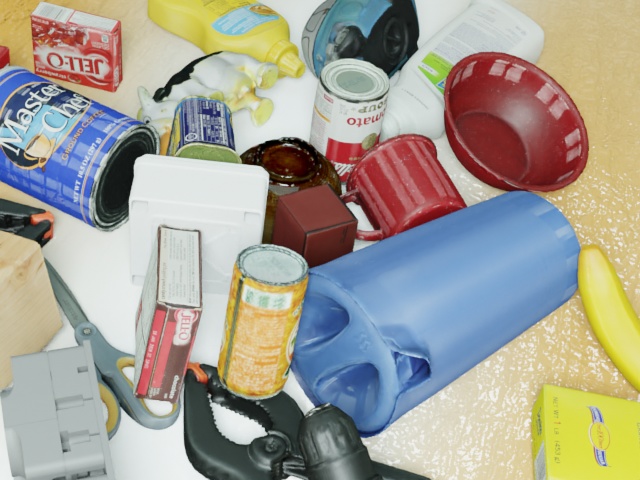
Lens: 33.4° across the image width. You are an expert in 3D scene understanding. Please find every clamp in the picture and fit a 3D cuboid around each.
[{"bbox_3d":[-0.311,-0.003,0.889,0.171,0.039,0.120,-20,67,-34],"label":"clamp"},{"bbox_3d":[-0.040,0.166,0.762,0.210,0.036,0.164,35,47,27],"label":"clamp"}]

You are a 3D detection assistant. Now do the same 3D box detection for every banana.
[{"bbox_3d":[0.269,0.089,0.858,0.198,0.070,0.037,43,25,7],"label":"banana"}]

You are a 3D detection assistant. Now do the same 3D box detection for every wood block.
[{"bbox_3d":[-0.288,0.086,0.758,0.090,0.091,0.205,14,43,22],"label":"wood block"}]

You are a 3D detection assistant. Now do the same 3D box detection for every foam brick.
[{"bbox_3d":[-0.006,0.001,0.911,0.052,0.078,0.051,-16,48,-27],"label":"foam brick"}]

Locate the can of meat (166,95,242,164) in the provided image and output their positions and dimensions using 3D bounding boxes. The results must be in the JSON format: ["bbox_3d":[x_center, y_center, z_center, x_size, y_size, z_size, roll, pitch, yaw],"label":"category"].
[{"bbox_3d":[-0.108,-0.065,0.943,0.057,0.102,0.084,7,38,-15],"label":"can of meat"}]

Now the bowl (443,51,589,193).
[{"bbox_3d":[0.181,-0.104,1.046,0.162,0.055,0.162,11,58,-19],"label":"bowl"}]

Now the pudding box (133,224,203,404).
[{"bbox_3d":[-0.115,0.054,0.811,0.039,0.090,0.113,10,30,-15],"label":"pudding box"}]

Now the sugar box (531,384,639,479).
[{"bbox_3d":[0.250,0.169,0.802,0.176,0.048,0.093,9,43,1],"label":"sugar box"}]

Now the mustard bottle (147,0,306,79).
[{"bbox_3d":[-0.090,-0.225,1.145,0.192,0.058,0.096,36,46,26],"label":"mustard bottle"}]

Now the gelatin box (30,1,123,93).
[{"bbox_3d":[-0.244,-0.193,1.076,0.089,0.073,0.030,15,45,5],"label":"gelatin box"}]

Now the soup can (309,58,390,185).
[{"bbox_3d":[0.026,-0.112,1.015,0.068,0.102,0.068,5,43,-5],"label":"soup can"}]

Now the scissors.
[{"bbox_3d":[-0.193,0.089,0.833,0.202,0.016,0.096,36,50,26],"label":"scissors"}]

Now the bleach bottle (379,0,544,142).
[{"bbox_3d":[0.130,-0.172,1.124,0.103,0.068,0.250,36,52,22],"label":"bleach bottle"}]

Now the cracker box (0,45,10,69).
[{"bbox_3d":[-0.389,-0.117,0.946,0.164,0.072,0.213,9,31,1],"label":"cracker box"}]

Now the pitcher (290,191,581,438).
[{"bbox_3d":[0.088,0.045,0.857,0.242,0.145,0.149,-24,65,-34],"label":"pitcher"}]

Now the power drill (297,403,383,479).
[{"bbox_3d":[-0.013,0.203,0.632,0.187,0.057,0.184,-13,78,-46],"label":"power drill"}]

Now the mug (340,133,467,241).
[{"bbox_3d":[0.070,-0.031,0.951,0.117,0.093,0.081,-15,54,-18],"label":"mug"}]

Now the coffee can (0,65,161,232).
[{"bbox_3d":[-0.227,-0.081,0.941,0.140,0.103,0.102,25,46,15],"label":"coffee can"}]
